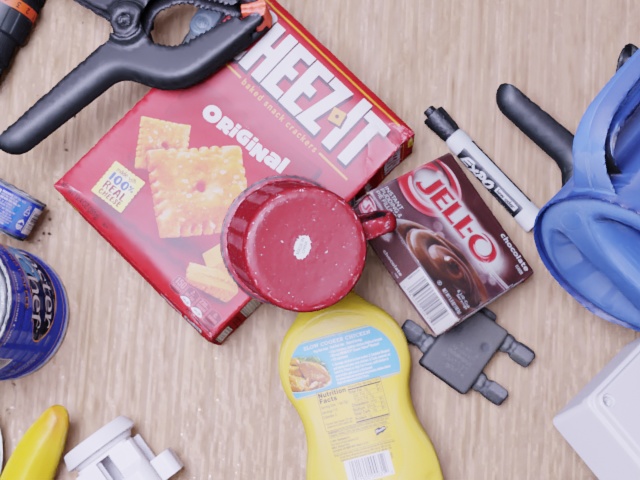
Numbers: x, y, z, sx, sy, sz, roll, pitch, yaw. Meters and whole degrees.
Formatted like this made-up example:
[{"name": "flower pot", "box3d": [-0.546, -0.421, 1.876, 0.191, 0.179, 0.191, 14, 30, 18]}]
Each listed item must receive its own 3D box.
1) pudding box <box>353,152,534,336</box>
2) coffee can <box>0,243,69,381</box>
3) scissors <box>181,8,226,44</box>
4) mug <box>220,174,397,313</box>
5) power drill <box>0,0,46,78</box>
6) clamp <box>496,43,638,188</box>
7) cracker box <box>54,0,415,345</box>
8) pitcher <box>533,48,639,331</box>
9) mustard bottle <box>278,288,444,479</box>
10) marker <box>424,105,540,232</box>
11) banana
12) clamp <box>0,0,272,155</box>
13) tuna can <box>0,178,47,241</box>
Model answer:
[{"name": "pudding box", "box3d": [0.088, 0.001, 0.774, 0.089, 0.039, 0.113, -27, 81, -36]}, {"name": "coffee can", "box3d": [-0.245, 0.048, 0.750, 0.103, 0.140, 0.103, 0, 83, 2]}, {"name": "scissors", "box3d": [-0.100, -0.187, 0.838, 0.201, 0.016, 0.096, -42, 82, -4]}, {"name": "mug", "box3d": [-0.005, 0.001, 0.711, 0.117, 0.081, 0.093, -12, 96, -10]}, {"name": "power drill", "box3d": [-0.302, -0.218, 0.830, 0.187, 0.057, 0.184, 22, 80, 2]}, {"name": "clamp", "box3d": [0.219, -0.063, 0.800, 0.120, 0.039, 0.171, -27, 90, -5]}, {"name": "cracker box", "box3d": [-0.061, -0.054, 0.791, 0.164, 0.072, 0.213, 44, 85, 6]}, {"name": "pitcher", "box3d": [0.258, -0.065, 0.723, 0.145, 0.149, 0.242, 36, 66, 10]}, {"name": "mustard bottle", "box3d": [0.021, 0.103, 0.774, 0.096, 0.058, 0.191, -15, 83, 5]}, {"name": "marker", "box3d": [0.123, -0.056, 0.811, 0.020, 0.020, 0.121, -42, 83, -4]}, {"name": "banana", "box3d": [-0.218, 0.216, 0.767, 0.037, 0.070, 0.198, 21, 74, -38]}, {"name": "clamp", "box3d": [-0.142, -0.160, 0.766, 0.210, 0.036, 0.164, -12, 80, 6]}, {"name": "tuna can", "box3d": [-0.248, -0.033, 0.788, 0.086, 0.086, 0.034, 29, 85, 5]}]
